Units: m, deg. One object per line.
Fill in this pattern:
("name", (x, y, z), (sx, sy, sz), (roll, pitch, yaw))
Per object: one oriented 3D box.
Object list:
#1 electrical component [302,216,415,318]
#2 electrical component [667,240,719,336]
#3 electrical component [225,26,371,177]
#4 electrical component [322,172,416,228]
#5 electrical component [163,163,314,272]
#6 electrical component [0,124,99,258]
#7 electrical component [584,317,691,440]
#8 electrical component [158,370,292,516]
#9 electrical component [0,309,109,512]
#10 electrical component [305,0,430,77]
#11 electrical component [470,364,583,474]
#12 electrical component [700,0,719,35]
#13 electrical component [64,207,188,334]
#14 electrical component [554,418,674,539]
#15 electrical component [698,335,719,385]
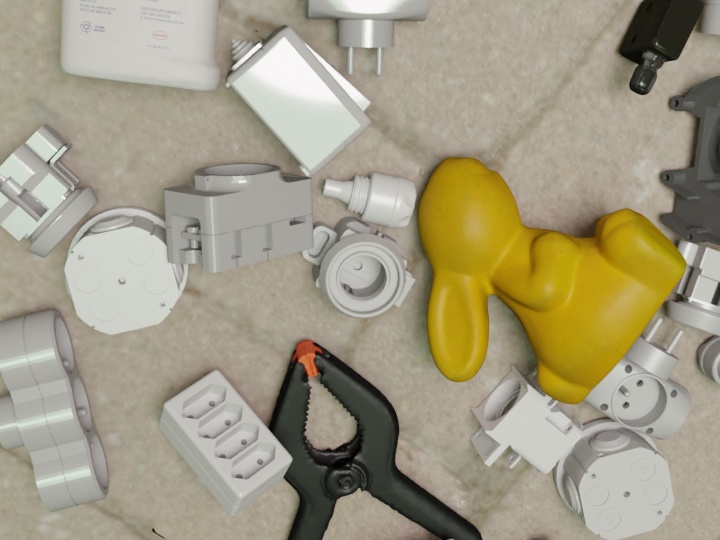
("electrical component", (0.000, 0.000, 0.728), (0.078, 0.057, 0.058), (28, 99, -13))
("electrical component", (0.249, 0.015, 0.768), (0.066, 0.048, 0.055), (18, 94, -11))
("electrical component", (-0.042, -0.117, 0.691), (0.061, 0.061, 0.096), (-41, 105, 4))
("electrical component", (0.005, -0.050, 0.728), (0.061, 0.035, 0.035), (12, 102, -7))
("electrical component", (-0.077, -0.037, 0.692), (0.089, 0.050, 0.055), (-16, 110, -46))
("electrical component", (-0.207, -0.046, 0.692), (0.057, 0.058, 0.078), (44, 95, -12))
("electrical component", (0.204, 0.072, 0.777), (0.077, 0.044, 0.079), (28, 99, -12))
("electrical component", (-0.097, 0.127, 0.745), (0.047, 0.075, 0.083), (-33, 73, -32))
("electrical component", (-0.224, 0.100, 0.728), (0.074, 0.052, 0.138), (-13, 105, -4))
("electrical component", (0.004, -0.165, 0.694), (0.077, 0.044, 0.079), (0, 104, -6))
("electrical component", (0.122, 0.110, 0.778), (0.064, 0.042, 0.081), (39, 97, -18))
("electrical component", (0.298, -0.156, 0.727), (0.138, 0.052, 0.073), (3, 104, -7))
("electrical component", (-0.155, 0.001, 0.713), (0.080, 0.051, 0.080), (-2, 104, -6))
("electrical component", (0.188, 0.154, 0.792), (0.080, 0.051, 0.080), (-2, 104, -6))
("electrical component", (0.270, 0.070, 0.775), (0.035, 0.061, 0.035), (-2, 104, -6))
